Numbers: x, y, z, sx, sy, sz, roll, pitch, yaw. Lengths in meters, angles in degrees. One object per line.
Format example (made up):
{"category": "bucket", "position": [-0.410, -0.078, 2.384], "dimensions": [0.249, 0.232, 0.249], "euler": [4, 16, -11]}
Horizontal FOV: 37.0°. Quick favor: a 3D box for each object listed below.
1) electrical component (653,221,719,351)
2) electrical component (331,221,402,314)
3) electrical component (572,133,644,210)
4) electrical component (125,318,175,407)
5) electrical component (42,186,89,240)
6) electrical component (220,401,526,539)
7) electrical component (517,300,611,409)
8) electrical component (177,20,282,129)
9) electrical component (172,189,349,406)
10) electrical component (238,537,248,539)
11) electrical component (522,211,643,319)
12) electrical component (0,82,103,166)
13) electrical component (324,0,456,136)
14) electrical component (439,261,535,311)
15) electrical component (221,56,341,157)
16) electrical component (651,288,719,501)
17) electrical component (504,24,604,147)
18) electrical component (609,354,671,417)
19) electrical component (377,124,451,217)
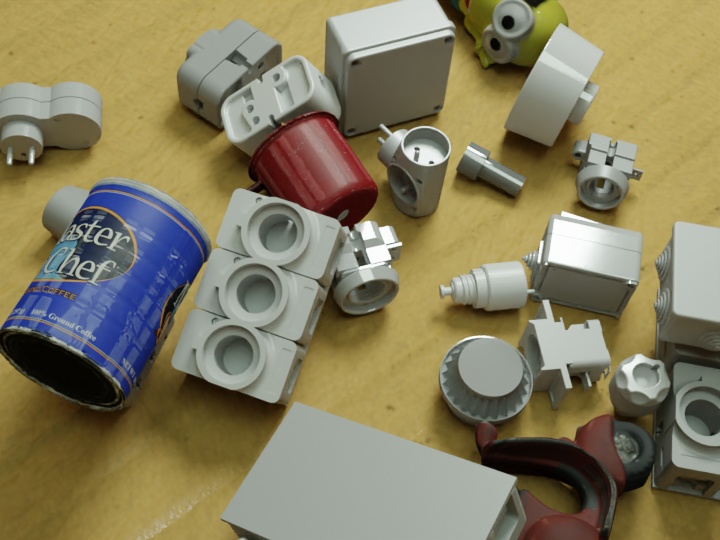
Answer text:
{"category": "electrical component", "position": [0.285, 0.017, 0.852], "dimensions": [0.100, 0.048, 0.099], "euler": [10, 59, 2]}
{"category": "electrical component", "position": [0.000, 0.000, 0.908], "dimensions": [0.078, 0.058, 0.057], "euler": [-13, 58, -12]}
{"category": "electrical component", "position": [0.225, -0.089, 0.986], "dimensions": [0.066, 0.048, 0.055], "euler": [17, 52, 6]}
{"category": "electrical component", "position": [-0.190, 0.054, 0.860], "dimensions": [0.050, 0.055, 0.089], "euler": [18, 59, 7]}
{"category": "electrical component", "position": [-0.217, -0.047, 0.926], "dimensions": [0.077, 0.044, 0.079], "euler": [31, 62, 14]}
{"category": "electrical component", "position": [0.011, 0.177, 0.765], "dimensions": [0.186, 0.060, 0.105], "euler": [14, 56, 31]}
{"category": "electrical component", "position": [0.170, 0.069, 0.888], "dimensions": [0.064, 0.042, 0.081], "euler": [-4, 60, -11]}
{"category": "electrical component", "position": [-0.126, -0.188, 1.013], "dimensions": [0.059, 0.053, 0.095], "euler": [34, 62, 15]}
{"category": "electrical component", "position": [-0.078, 0.022, 0.851], "dimensions": [0.089, 0.061, 0.150], "euler": [18, 84, 9]}
{"category": "electrical component", "position": [-0.078, 0.236, 0.756], "dimensions": [0.096, 0.061, 0.061], "euler": [36, 63, 16]}
{"category": "electrical component", "position": [0.188, -0.008, 0.924], "dimensions": [0.096, 0.061, 0.061], "euler": [13, 59, 3]}
{"category": "electrical component", "position": [-0.302, -0.123, 0.961], "dimensions": [0.138, 0.052, 0.073], "euler": [-3, 59, -6]}
{"category": "electrical component", "position": [0.025, -0.188, 0.994], "dimensions": [0.109, 0.108, 0.056], "euler": [-17, 59, -14]}
{"category": "electrical component", "position": [0.107, 0.015, 0.916], "dimensions": [0.078, 0.040, 0.040], "euler": [-5, 59, -8]}
{"category": "electrical component", "position": [-0.069, -0.141, 0.970], "dimensions": [0.095, 0.059, 0.053], "euler": [-29, 59, 19]}
{"category": "electrical component", "position": [0.301, 0.090, 0.875], "dimensions": [0.105, 0.060, 0.186], "euler": [10, 59, 2]}
{"category": "electrical component", "position": [0.186, -0.165, 0.996], "dimensions": [0.060, 0.108, 0.108], "euler": [29, 61, 6]}
{"category": "electrical component", "position": [0.221, 0.098, 0.862], "dimensions": [0.043, 0.062, 0.043], "euler": [2, 59, -3]}
{"category": "electrical component", "position": [0.042, -0.098, 0.958], "dimensions": [0.044, 0.077, 0.079], "euler": [-34, 67, -22]}
